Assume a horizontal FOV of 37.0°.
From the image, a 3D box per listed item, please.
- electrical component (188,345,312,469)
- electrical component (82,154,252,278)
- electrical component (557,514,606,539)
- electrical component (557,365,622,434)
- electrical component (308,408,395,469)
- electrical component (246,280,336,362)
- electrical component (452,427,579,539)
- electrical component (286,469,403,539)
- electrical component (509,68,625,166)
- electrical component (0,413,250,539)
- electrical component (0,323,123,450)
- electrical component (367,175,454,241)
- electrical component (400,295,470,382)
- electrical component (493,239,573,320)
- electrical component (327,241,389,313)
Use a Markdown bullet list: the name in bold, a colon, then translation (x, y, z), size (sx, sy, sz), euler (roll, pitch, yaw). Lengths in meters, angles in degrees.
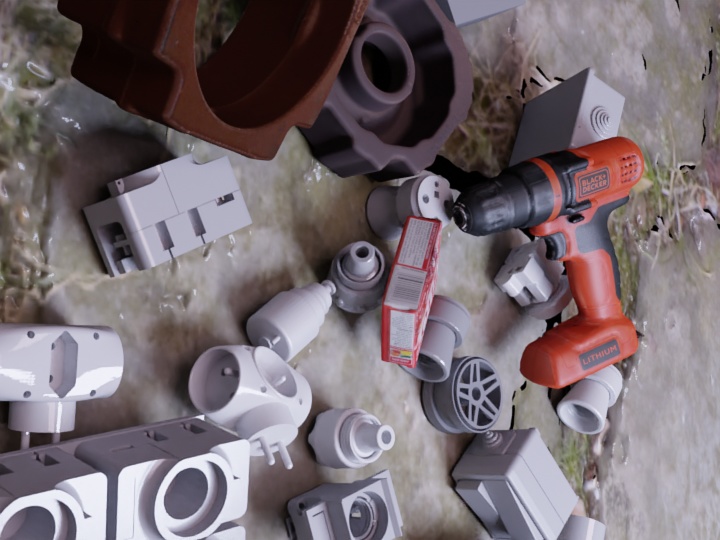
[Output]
- **electrical component**: translation (-0.064, 0.093, 0.696), size (0.077, 0.044, 0.079), euler (28, 30, -52)
- **electrical component**: translation (-0.123, -0.039, 0.685), size (0.089, 0.050, 0.055), euler (-28, 102, -43)
- **electrical component**: translation (0.183, 0.256, 0.925), size (0.043, 0.043, 0.081), euler (34, 61, -34)
- **electrical component**: translation (0.209, 0.114, 0.975), size (0.045, 0.045, 0.055), euler (54, 51, -22)
- **electrical component**: translation (-0.003, 0.119, 0.762), size (0.043, 0.062, 0.043), euler (9, 76, -42)
- **electrical component**: translation (-0.045, 0.032, 0.753), size (0.078, 0.040, 0.040), euler (-42, 111, -40)
- **electrical component**: translation (0.121, 0.173, 0.869), size (0.061, 0.062, 0.096), euler (-49, 115, -37)
- **electrical component**: translation (-0.013, 0.171, 0.742), size (0.081, 0.064, 0.042), euler (-16, 92, -44)
- **electrical component**: translation (0.184, -0.119, 0.959), size (0.048, 0.100, 0.099), euler (29, 63, -22)
- **electrical component**: translation (-0.150, 0.153, 0.597), size (0.186, 0.060, 0.105), euler (-6, 105, -44)
- **electrical component**: translation (-0.181, 0.070, 0.616), size (0.077, 0.043, 0.079), euler (5, 88, -43)
- **electrical component**: translation (0.039, -0.048, 0.837), size (0.045, 0.055, 0.045), euler (9, 76, -42)
- **electrical component**: translation (0.058, 0.053, 0.844), size (0.045, 0.045, 0.055), euler (46, 54, -27)
- **electrical component**: translation (0.155, 0.010, 0.944), size (0.055, 0.048, 0.066), euler (48, 53, -17)
- **electrical component**: translation (0.000, 0.000, 0.782), size (0.048, 0.062, 0.048), euler (1, 65, -3)
